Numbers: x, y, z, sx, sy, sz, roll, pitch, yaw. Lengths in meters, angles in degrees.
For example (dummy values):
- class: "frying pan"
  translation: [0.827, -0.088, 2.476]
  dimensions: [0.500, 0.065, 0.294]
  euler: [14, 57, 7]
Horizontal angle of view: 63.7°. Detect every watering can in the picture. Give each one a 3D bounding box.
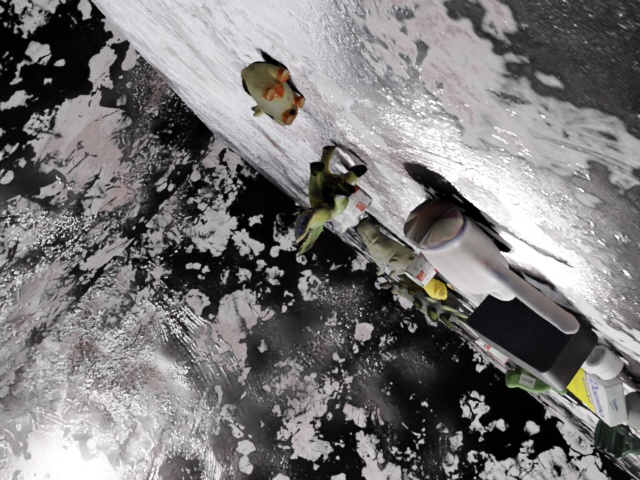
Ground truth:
- class: "watering can"
  translation: [0.270, 0.035, 0.888]
  dimensions: [0.222, 0.104, 0.350]
  euler: [42, 177, -21]

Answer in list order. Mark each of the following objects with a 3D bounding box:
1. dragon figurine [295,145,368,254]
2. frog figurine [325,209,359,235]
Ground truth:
- class: "dragon figurine"
  translation: [0.004, -0.059, 1.171]
  dimensions: [0.122, 0.419, 0.237]
  euler: [25, 135, 9]
- class: "frog figurine"
  translation: [0.075, -0.110, 1.648]
  dimensions: [0.155, 0.123, 0.140]
  euler: [106, 151, -43]
